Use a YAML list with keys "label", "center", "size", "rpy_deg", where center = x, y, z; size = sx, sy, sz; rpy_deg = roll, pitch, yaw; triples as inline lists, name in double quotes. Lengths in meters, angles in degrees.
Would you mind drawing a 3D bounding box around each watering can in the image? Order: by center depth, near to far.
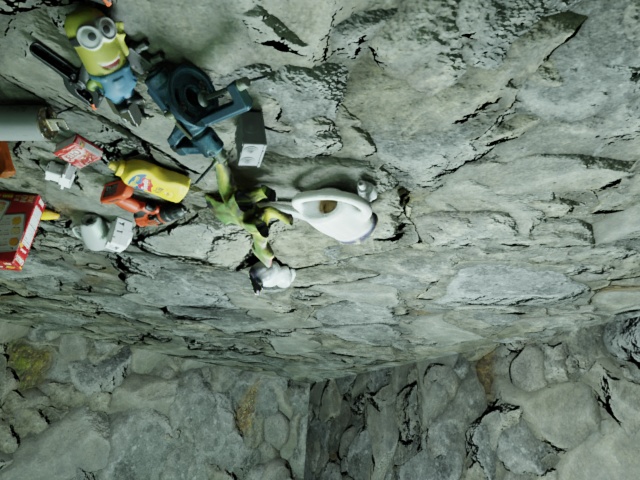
- label: "watering can"
  center: [0.004, -0.069, 1.364]
  size: [0.346, 0.106, 0.221]
  rpy_deg: [-3, 154, 42]

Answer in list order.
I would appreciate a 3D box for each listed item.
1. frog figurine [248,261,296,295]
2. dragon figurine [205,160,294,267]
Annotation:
- label: "frog figurine"
  center: [-0.161, 0.117, 1.783]
  size: [0.161, 0.124, 0.134]
  rpy_deg: [-25, 154, -27]
- label: "dragon figurine"
  center: [-0.224, -0.087, 1.327]
  size: [0.241, 0.124, 0.404]
  rpy_deg: [-8, 126, 47]
